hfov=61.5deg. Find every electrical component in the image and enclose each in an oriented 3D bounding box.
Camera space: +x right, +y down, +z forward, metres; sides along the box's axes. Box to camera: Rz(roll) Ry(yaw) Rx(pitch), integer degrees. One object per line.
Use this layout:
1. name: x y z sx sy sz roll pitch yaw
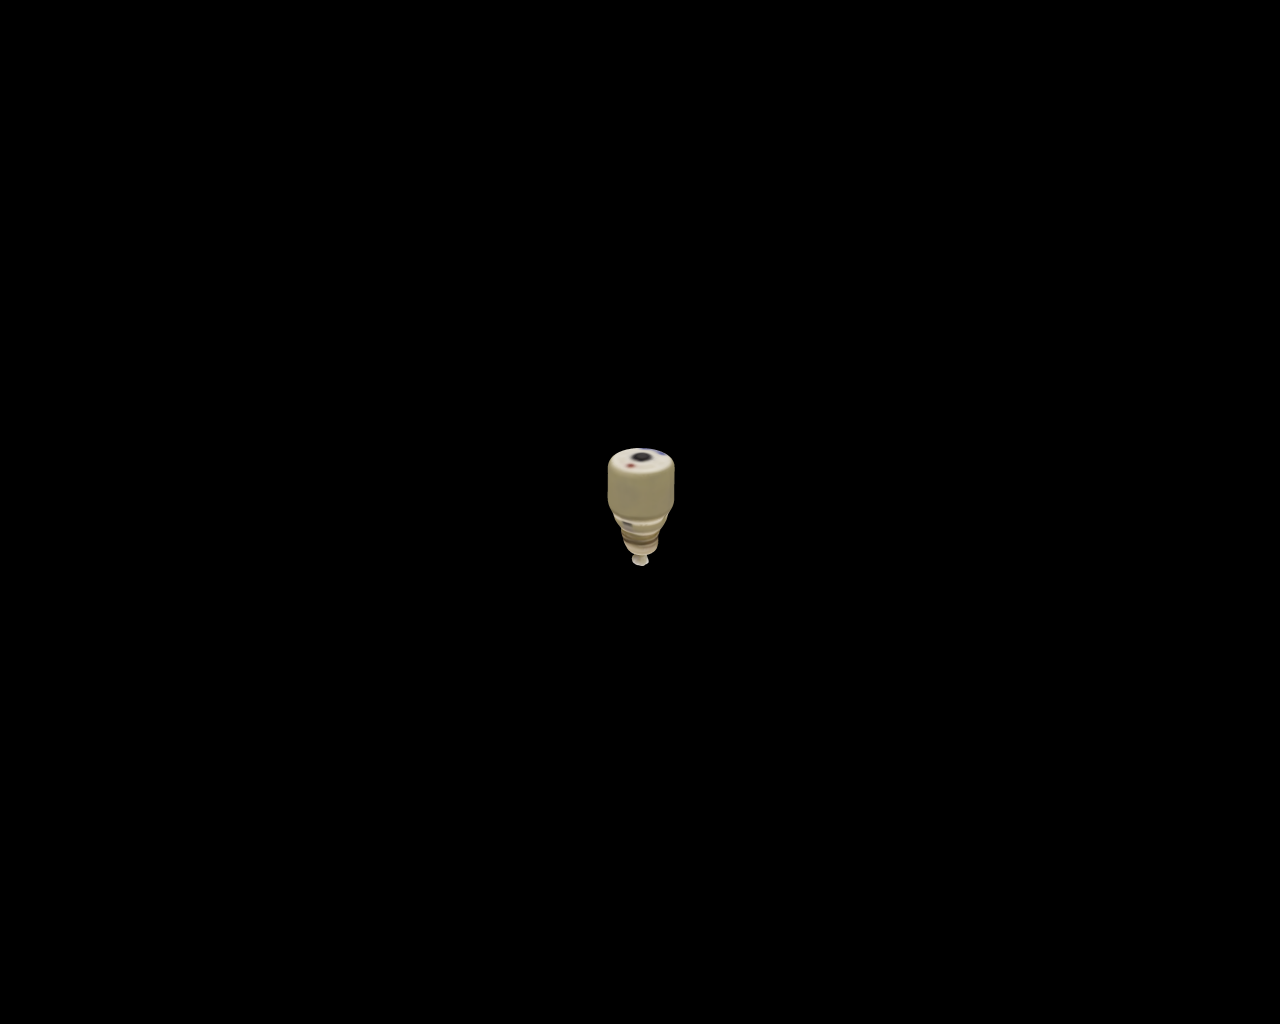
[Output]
1. electrical component: 0.001 -0.003 0.650 0.040 0.078 0.040 0 28 0
